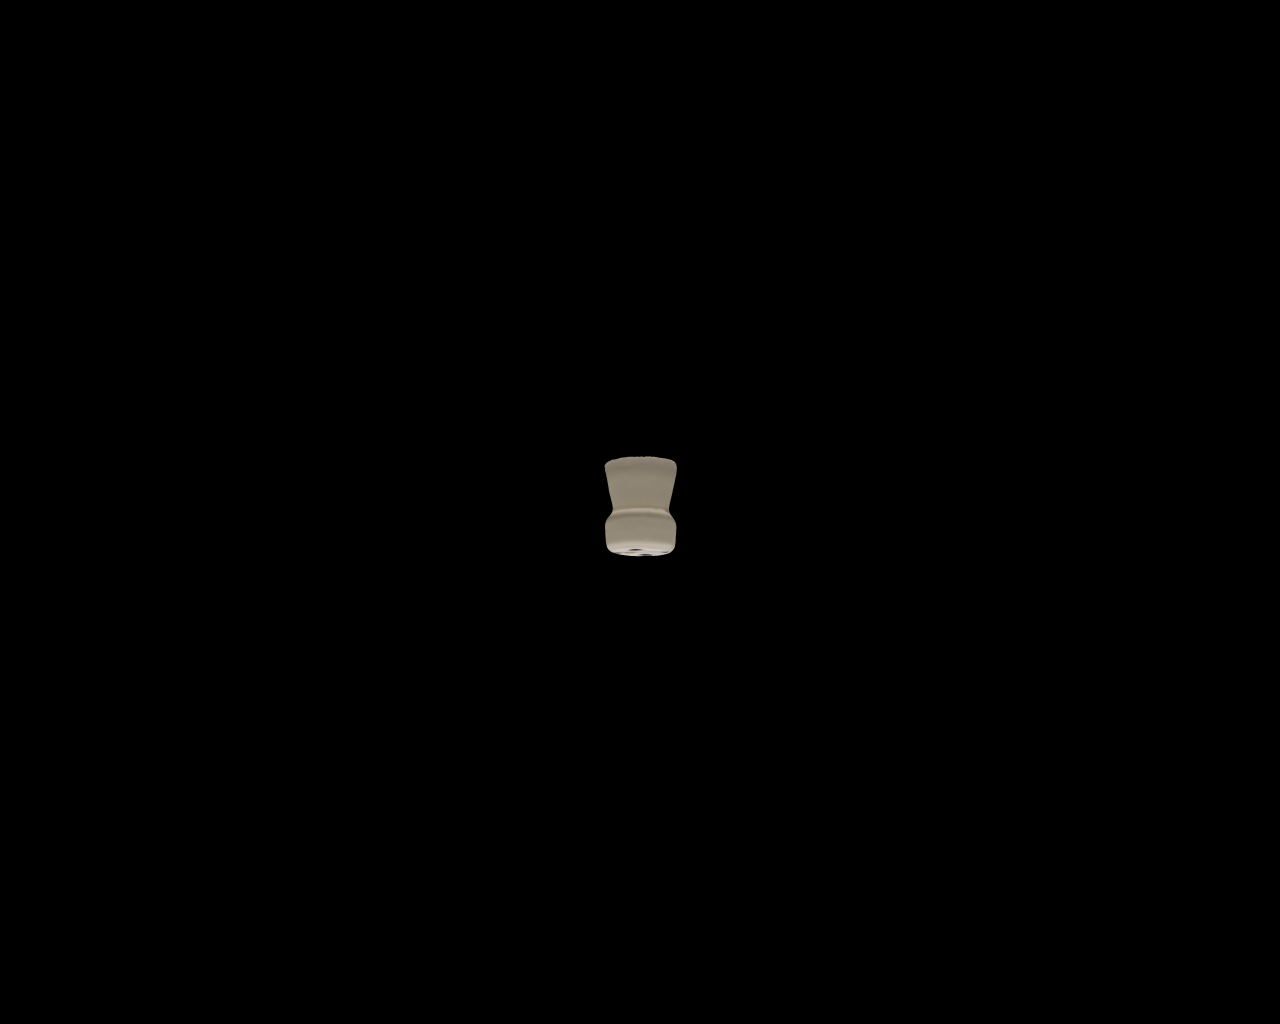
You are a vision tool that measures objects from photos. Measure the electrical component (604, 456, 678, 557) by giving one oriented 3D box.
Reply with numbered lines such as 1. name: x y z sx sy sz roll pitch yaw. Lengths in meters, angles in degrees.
1. electrical component: 0.001 -0.003 0.650 0.045 0.055 0.045 0 -9 0
